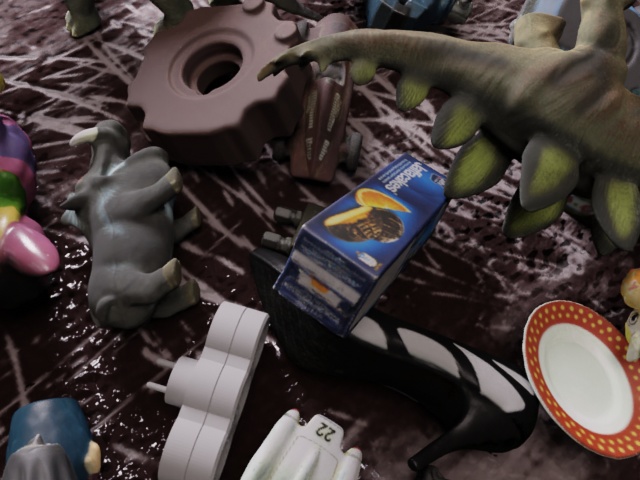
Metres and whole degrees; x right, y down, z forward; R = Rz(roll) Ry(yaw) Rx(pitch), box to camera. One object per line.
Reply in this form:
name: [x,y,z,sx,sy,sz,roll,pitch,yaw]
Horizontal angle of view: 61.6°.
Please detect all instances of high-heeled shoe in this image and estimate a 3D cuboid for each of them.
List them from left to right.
high-heeled shoe: [0.059,0.072,0.437,0.145,0.086,0.249,-21,57,-36]

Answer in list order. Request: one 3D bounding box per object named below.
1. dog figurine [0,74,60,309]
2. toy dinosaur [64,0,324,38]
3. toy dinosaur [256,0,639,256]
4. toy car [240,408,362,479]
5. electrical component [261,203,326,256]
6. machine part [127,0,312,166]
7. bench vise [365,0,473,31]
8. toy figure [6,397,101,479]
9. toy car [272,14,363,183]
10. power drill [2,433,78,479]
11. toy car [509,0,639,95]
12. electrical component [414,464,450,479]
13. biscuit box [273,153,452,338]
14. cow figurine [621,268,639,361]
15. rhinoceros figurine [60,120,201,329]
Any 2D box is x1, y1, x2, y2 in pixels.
dog figurine: [-0.275,-0.048,0.412,0.108,0.191,0.219,-24,53,-21]
toy dinosaur: [-0.193,-0.300,0.523,0.405,0.192,0.131,-1,67,-3]
toy dinosaur: [0.194,-0.100,0.430,0.472,0.105,0.198,20,79,-2]
toy car: [-0.042,0.213,0.364,0.074,0.056,0.202,29,67,9]
electrical component: [-0.001,-0.001,0.479,0.094,0.021,0.063,16,47,2]
machine part: [-0.096,-0.151,0.510,0.179,0.056,0.179,-7,62,13]
bench vise: [0.085,-0.341,0.602,0.224,0.128,0.240,19,72,6]
toy figure: [-0.181,0.190,0.367,0.064,0.057,0.154,-29,66,25]
toy car: [0.007,-0.150,0.544,0.089,0.053,0.202,11,63,-2]
power drill: [-0.081,0.219,0.283,0.207,0.086,0.232,-5,73,2]
toy car: [0.266,-0.189,0.551,0.162,0.103,0.109,26,88,1]
electrical component: [0.108,0.237,0.364,0.134,0.058,0.115,25,68,8]
biscuit box: [0.047,-0.008,0.422,0.063,0.059,0.203,33,33,13]
cow figurine: [0.308,0.097,0.433,0.167,0.098,0.068,40,44,23]
rhinoceros figurine: [-0.163,-0.017,0.461,0.112,0.073,0.190,-14,68,1]
